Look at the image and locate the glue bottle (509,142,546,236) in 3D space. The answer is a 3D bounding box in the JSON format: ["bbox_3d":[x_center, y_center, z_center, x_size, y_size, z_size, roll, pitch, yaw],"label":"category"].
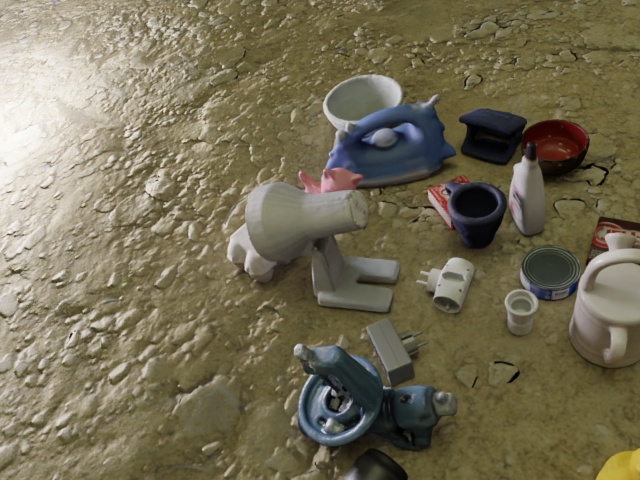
[{"bbox_3d":[0.328,-0.088,0.905,0.037,0.173,0.078,-18,47,0],"label":"glue bottle"}]

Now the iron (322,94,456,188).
[{"bbox_3d":[0.115,-0.186,1.072,0.258,0.142,0.118,-14,48,3],"label":"iron"}]

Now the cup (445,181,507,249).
[{"bbox_3d":[0.247,-0.039,0.938,0.092,0.095,0.117,-33,49,-13],"label":"cup"}]

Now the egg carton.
[{"bbox_3d":[-0.087,0.002,1.013,0.107,0.069,0.150,30,63,34],"label":"egg carton"}]

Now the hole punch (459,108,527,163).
[{"bbox_3d":[0.322,-0.213,1.072,0.108,0.091,0.101,22,59,30],"label":"hole punch"}]

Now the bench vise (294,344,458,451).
[{"bbox_3d":[0.057,0.181,0.715,0.207,0.220,0.121,-16,48,2],"label":"bench vise"}]

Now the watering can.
[{"bbox_3d":[0.383,0.069,0.739,0.101,0.194,0.172,-11,48,6],"label":"watering can"}]

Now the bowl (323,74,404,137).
[{"bbox_3d":[0.094,-0.267,1.193,0.167,0.075,0.167,-8,48,9],"label":"bowl"}]

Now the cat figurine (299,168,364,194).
[{"bbox_3d":[0.017,-0.095,1.035,0.127,0.118,0.067,17,57,28],"label":"cat figurine"}]

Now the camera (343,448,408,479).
[{"bbox_3d":[0.056,0.324,0.671,0.142,0.101,0.137,25,60,32],"label":"camera"}]

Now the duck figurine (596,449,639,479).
[{"bbox_3d":[0.365,0.267,0.645,0.104,0.086,0.077,-23,48,-5],"label":"duck figurine"}]

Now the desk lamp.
[{"bbox_3d":[0.008,0.003,0.887,0.202,0.214,0.118,4,51,19],"label":"desk lamp"}]
